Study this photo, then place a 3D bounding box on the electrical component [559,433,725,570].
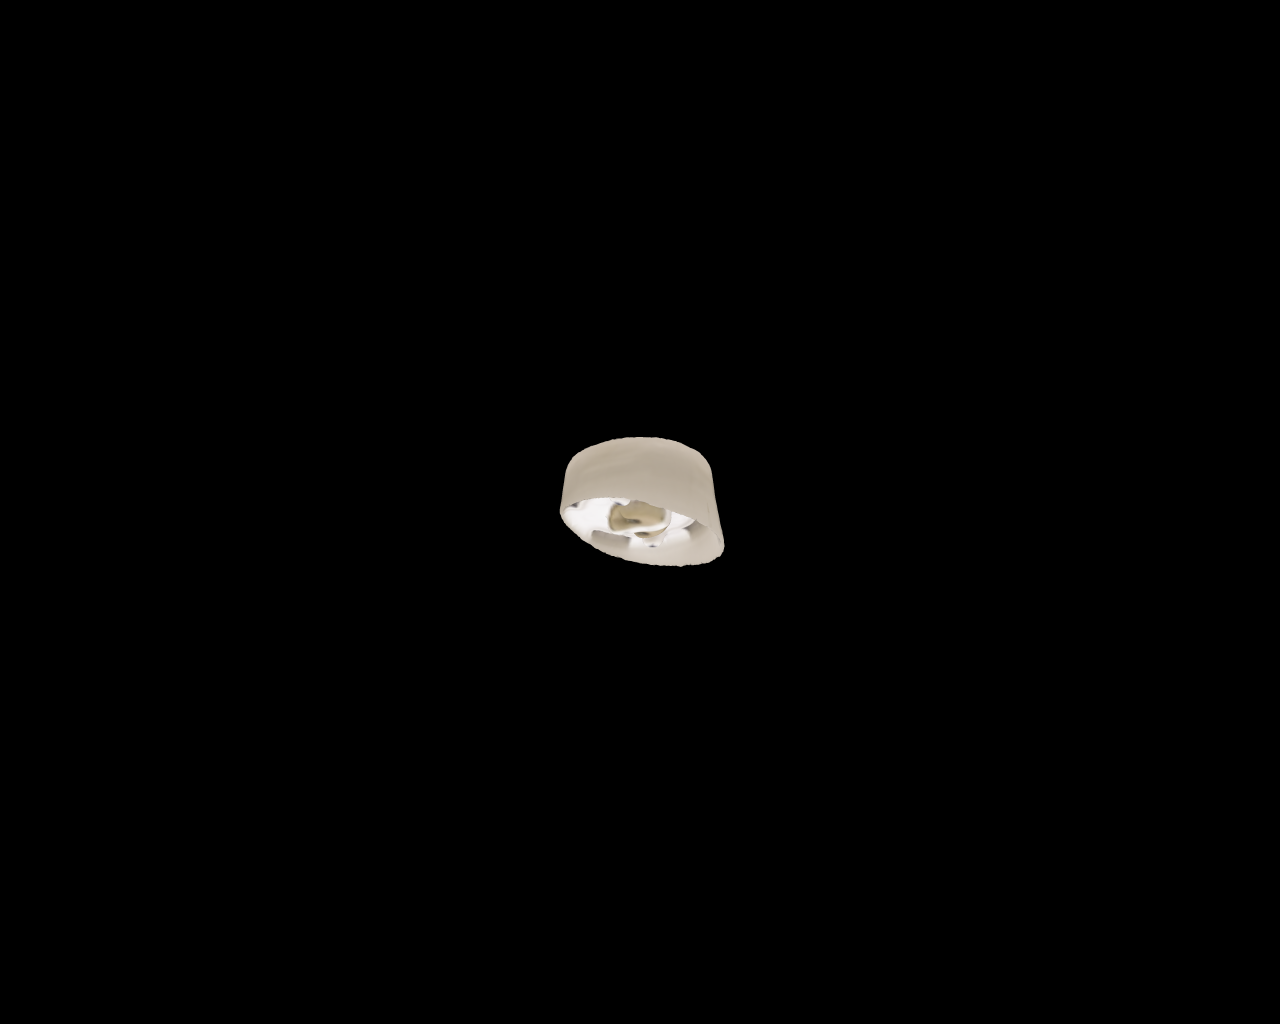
[{"bbox_3d":[0.001,-0.003,0.650,0.099,0.064,0.099,0,-28,0],"label":"electrical component"}]
